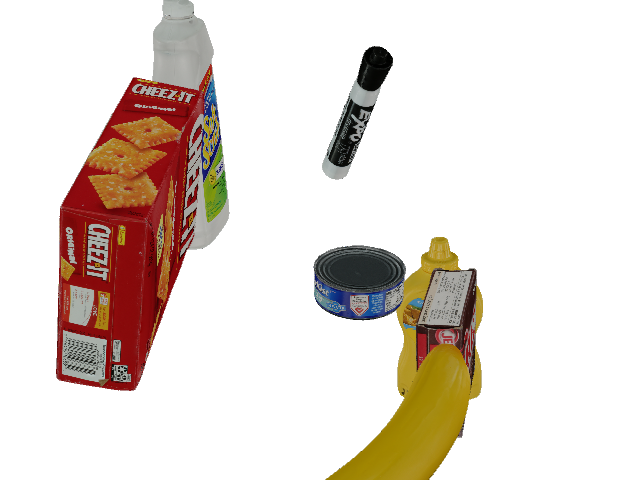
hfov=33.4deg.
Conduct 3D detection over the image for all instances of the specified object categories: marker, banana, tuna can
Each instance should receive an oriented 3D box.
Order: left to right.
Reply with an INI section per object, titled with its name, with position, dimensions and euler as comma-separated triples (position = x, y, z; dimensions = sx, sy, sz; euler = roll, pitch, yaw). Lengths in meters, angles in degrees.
[marker]
position = 0.023, -0.082, 0.691
dimensions = 0.020, 0.020, 0.121
euler = 0, -32, -15
[tuna can]
position = 0.036, 0.039, 0.998
dimensions = 0.086, 0.034, 0.086
euler = 1, 28, -1
[banana]
position = 0.033, 0.117, 0.588
dimensions = 0.070, 0.037, 0.197
euler = 20, 43, 41

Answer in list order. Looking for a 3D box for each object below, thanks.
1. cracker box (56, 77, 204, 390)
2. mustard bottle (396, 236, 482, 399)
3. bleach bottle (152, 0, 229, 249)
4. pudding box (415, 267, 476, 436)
[cracker box]
position = -0.148, -0.010, 0.859
dimensions = 0.072, 0.164, 0.213
euler = 11, 34, 0
[mustard bottle]
position = 0.133, 0.087, 1.197
dimensions = 0.096, 0.192, 0.058
euler = 0, 23, 7
[bleach bottle]
position = -0.140, -0.124, 1.094
dimensions = 0.068, 0.251, 0.102
euler = 6, 28, 14
[pudding box]
position = 0.096, 0.081, 0.807
dimensions = 0.039, 0.090, 0.113
euler = 3, 21, 10
